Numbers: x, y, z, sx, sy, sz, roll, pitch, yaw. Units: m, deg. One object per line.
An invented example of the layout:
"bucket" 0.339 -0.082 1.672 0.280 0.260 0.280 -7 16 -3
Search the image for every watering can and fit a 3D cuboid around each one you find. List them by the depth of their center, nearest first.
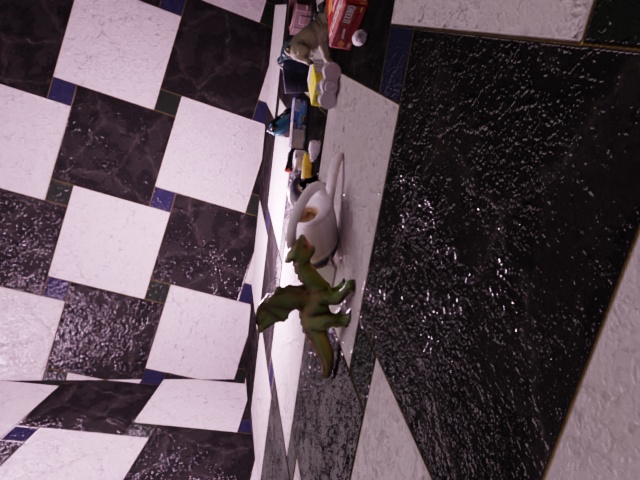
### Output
"watering can" 0.004 -0.070 1.396 0.355 0.104 0.219 -58 -32 -40

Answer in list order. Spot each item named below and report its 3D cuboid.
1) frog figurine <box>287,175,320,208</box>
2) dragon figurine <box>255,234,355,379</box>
"frog figurine" -0.065 -0.128 1.741 0.140 0.123 0.156 63 140 29
"dragon figurine" -0.046 0.185 1.300 0.124 0.243 0.405 -132 49 -66
